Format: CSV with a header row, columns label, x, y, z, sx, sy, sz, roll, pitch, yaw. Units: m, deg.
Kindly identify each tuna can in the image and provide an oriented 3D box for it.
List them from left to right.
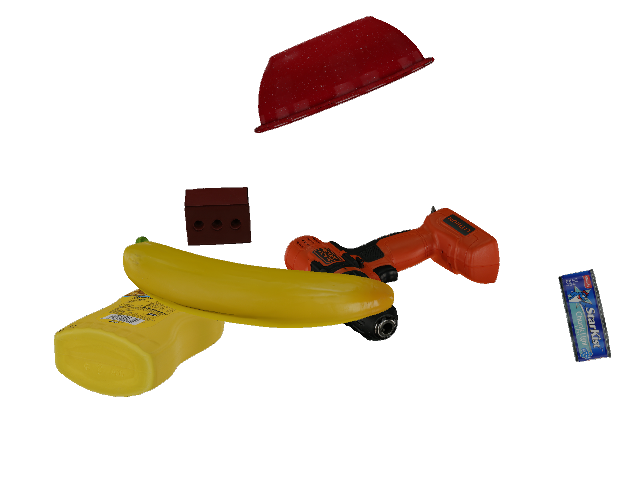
label,x,y,z,sx,sy,sz,roll,pitch,yaw
tuna can,0.252,0.072,1.019,0.034,0.086,0.086,-12,-3,12

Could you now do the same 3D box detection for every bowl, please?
label,x,y,z,sx,sy,sz,roll,pitch,yaw
bowl,0.010,-0.144,0.890,0.162,0.055,0.162,-22,9,3

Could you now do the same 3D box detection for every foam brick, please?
label,x,y,z,sx,sy,sz,roll,pitch,yaw
foam brick,-0.123,-0.029,1.277,0.078,0.053,0.051,-3,28,-3

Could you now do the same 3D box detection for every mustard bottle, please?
label,x,y,z,sx,sy,sz,roll,pitch,yaw
mustard bottle,-0.138,0.073,0.928,0.096,0.058,0.191,7,18,22

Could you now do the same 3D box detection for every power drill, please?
label,x,y,z,sx,sy,sz,roll,pitch,yaw
power drill,0.079,0.029,1.049,0.187,0.057,0.185,-13,29,-23

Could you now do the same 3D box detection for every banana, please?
label,x,y,z,sx,sy,sz,roll,pitch,yaw
banana,-0.054,0.025,0.681,0.198,0.037,0.069,13,34,24
